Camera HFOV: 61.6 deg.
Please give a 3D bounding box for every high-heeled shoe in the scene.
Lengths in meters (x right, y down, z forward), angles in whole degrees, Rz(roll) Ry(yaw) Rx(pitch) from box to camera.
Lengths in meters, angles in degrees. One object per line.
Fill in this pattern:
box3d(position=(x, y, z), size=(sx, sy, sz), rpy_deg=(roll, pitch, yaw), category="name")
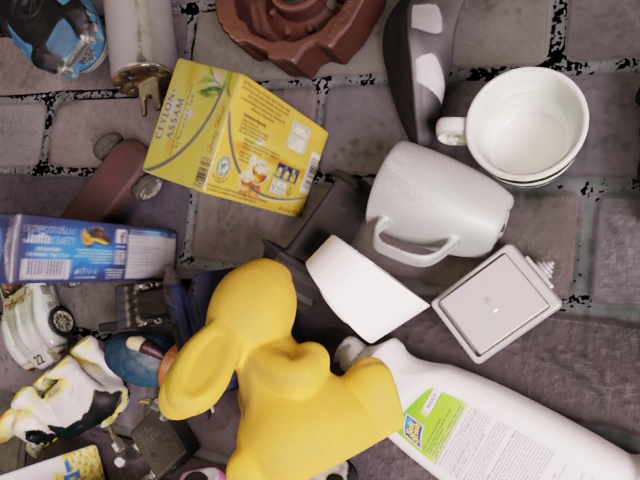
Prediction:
box3d(position=(0.133, -0.208, 0.478), size=(0.145, 0.086, 0.248), rpy_deg=(-7, 100, -6), category="high-heeled shoe")

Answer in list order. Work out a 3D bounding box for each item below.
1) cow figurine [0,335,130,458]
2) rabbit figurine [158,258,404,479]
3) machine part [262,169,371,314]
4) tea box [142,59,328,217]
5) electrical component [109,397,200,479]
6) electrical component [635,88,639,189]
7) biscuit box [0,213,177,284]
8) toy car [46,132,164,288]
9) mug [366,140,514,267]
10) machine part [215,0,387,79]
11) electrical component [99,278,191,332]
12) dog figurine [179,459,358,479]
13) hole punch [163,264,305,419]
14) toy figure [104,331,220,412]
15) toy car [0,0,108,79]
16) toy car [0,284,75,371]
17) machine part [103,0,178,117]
box3d(position=(-0.295, 0.193, 0.615), size=(0.167, 0.068, 0.098), rpy_deg=(-39, 101, 18), category="cow figurine")
box3d(position=(-0.044, 0.101, 0.424), size=(0.173, 0.162, 0.122), rpy_deg=(70, 156, 14), category="rabbit figurine")
box3d(position=(-0.001, -0.002, 0.505), size=(0.139, 0.084, 0.039), rpy_deg=(-53, 26, 0), category="machine part")
box3d(position=(-0.066, -0.082, 0.484), size=(0.068, 0.169, 0.098), rpy_deg=(20, 92, 25), category="tea box")
box3d(position=(-0.177, 0.211, 0.573), size=(0.102, 0.045, 0.078), rpy_deg=(-39, 69, 16), category="electrical component")
box3d(position=(0.293, -0.055, 0.381), size=(0.115, 0.058, 0.134), rpy_deg=(-1, 85, 26), category="electrical component")
box3d(position=(-0.231, 0.012, 0.530), size=(0.063, 0.202, 0.059), rpy_deg=(1, 87, 25), category="biscuit box")
box3d(position=(-0.265, -0.032, 0.633), size=(0.089, 0.053, 0.202), rpy_deg=(41, 98, 12), category="toy car")
box3d(position=(0.097, -0.023, 0.444), size=(0.107, 0.080, 0.109), rpy_deg=(21, 49, 19), category="mug")
box3d(position=(-0.016, -0.253, 0.541), size=(0.180, 0.056, 0.179), rpy_deg=(-3, 83, 23), category="machine part")
box3d(position=(-0.181, 0.070, 0.575), size=(0.119, 0.074, 0.047), rpy_deg=(-9, 83, 26), category="electrical component")
box3d(position=(-0.060, 0.289, 0.485), size=(0.109, 0.191, 0.219), rpy_deg=(37, 131, 40), category="dog figurine")
box3d(position=(-0.076, 0.083, 0.507), size=(0.092, 0.115, 0.142), rpy_deg=(-18, 78, 14), category="hole punch")
box3d(position=(-0.160, 0.132, 0.561), size=(0.155, 0.064, 0.058), rpy_deg=(9, 70, 29), category="toy figure")
box3d(position=(-0.305, -0.256, 0.645), size=(0.162, 0.103, 0.109), rpy_deg=(44, 102, 18), category="toy car")
box3d(position=(-0.365, 0.062, 0.667), size=(0.073, 0.056, 0.202), rpy_deg=(-29, 74, 19), category="toy car")
box3d(position=(-0.208, -0.257, 0.616), size=(0.079, 0.079, 0.243), rpy_deg=(-14, 80, 23), category="machine part")
